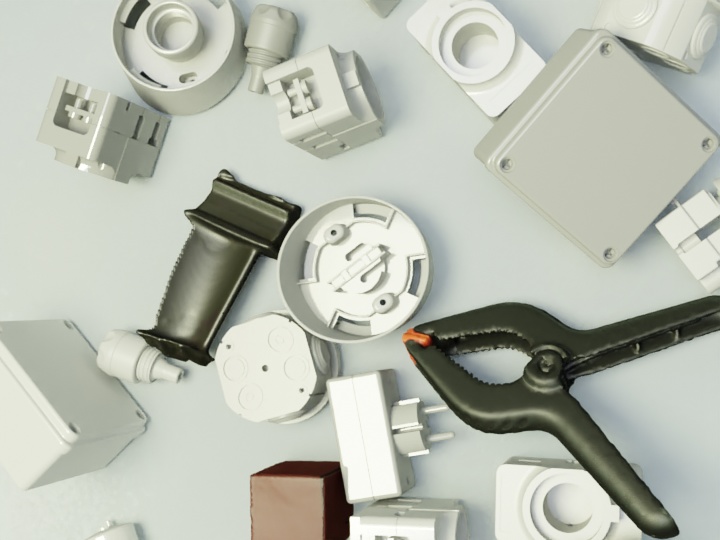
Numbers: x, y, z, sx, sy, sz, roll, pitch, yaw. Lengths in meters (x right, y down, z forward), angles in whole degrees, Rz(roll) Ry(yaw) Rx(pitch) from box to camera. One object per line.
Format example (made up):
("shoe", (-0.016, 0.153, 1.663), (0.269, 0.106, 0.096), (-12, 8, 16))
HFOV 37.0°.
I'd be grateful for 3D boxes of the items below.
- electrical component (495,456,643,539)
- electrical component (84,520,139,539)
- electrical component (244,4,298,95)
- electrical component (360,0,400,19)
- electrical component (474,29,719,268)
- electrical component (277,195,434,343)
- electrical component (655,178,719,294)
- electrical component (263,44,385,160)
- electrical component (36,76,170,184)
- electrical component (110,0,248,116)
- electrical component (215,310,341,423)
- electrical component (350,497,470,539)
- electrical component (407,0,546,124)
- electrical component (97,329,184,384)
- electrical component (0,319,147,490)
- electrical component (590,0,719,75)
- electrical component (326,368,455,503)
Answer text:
("electrical component", (0.134, 0.149, 0.688), (0.089, 0.056, 0.050), (1, 87, 15))
("electrical component", (-0.173, 0.219, 0.775), (0.040, 0.040, 0.078), (-24, 81, 13))
("electrical component", (-0.067, -0.157, 0.771), (0.035, 0.035, 0.061), (17, 94, 15))
("electrical component", (0.007, -0.234, 0.748), (0.083, 0.047, 0.075), (44, 98, 13))
("electrical component", (0.148, -0.077, 0.676), (0.109, 0.056, 0.108), (38, 98, -15))
("electrical component", (0.000, 0.000, 0.728), (0.099, 0.064, 0.099), (-1, 87, 15))
("electrical component", (0.225, -0.028, 0.679), (0.055, 0.048, 0.066), (-39, 78, 18))
("electrical component", (-0.019, -0.113, 0.726), (0.056, 0.089, 0.050), (-20, 82, 13))
("electrical component", (-0.184, -0.096, 0.770), (0.050, 0.089, 0.055), (19, 92, 15))
("electrical component", (-0.132, -0.166, 0.783), (0.099, 0.064, 0.099), (-1, 84, 5))
("electrical component", (-0.057, 0.067, 0.746), (0.080, 0.051, 0.080), (-1, 86, 15))
("electrical component", (0.036, 0.228, 0.692), (0.062, 0.089, 0.150), (-1, 86, 15))
("electrical component", (0.080, -0.145, 0.719), (0.050, 0.056, 0.089), (-43, 77, 9))
("electrical component", (-0.158, 0.067, 0.783), (0.061, 0.035, 0.035), (19, 92, 13))
("electrical component", (-0.222, 0.091, 0.760), (0.056, 0.109, 0.108), (-44, 77, 11))
("electrical component", (0.189, -0.161, 0.679), (0.080, 0.080, 0.051), (25, 99, 15))
("electrical component", (0.026, 0.107, 0.724), (0.076, 0.047, 0.083), (-12, 84, 14))
